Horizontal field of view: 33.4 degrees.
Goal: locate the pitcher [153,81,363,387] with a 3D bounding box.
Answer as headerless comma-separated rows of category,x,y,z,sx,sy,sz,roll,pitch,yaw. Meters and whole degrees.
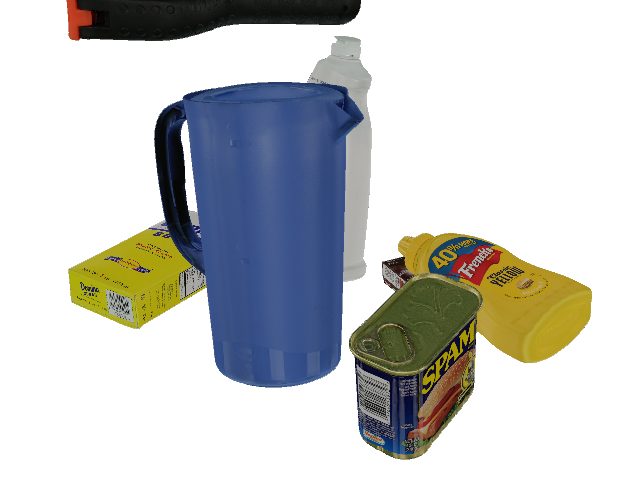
pitcher,-0.050,-0.009,0.886,0.144,0.243,0.149,-7,15,-19

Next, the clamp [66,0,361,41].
clamp,-0.075,-0.150,0.650,0.171,0.039,0.120,-8,22,-24

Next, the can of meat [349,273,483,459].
can of meat,0.066,0.086,0.725,0.058,0.084,0.101,21,42,30

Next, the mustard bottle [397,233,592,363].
mustard bottle,0.144,0.039,0.973,0.096,0.058,0.192,-30,40,-31

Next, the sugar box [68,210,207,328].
sugar box,-0.162,0.025,1.098,0.093,0.048,0.175,19,34,30

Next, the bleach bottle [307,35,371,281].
bleach bottle,0.017,-0.089,1.138,0.067,0.251,0.103,-8,24,-41

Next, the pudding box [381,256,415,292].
pudding box,0.158,0.049,1.536,0.113,0.039,0.090,-15,24,-18
